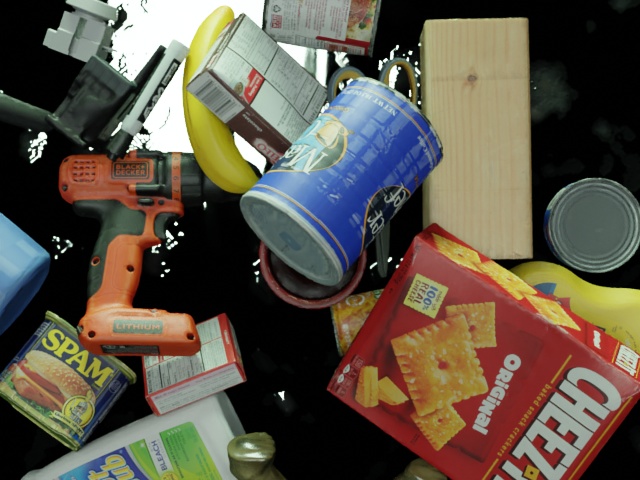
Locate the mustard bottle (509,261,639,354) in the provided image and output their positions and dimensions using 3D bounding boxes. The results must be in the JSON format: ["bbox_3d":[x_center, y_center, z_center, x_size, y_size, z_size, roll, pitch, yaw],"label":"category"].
[{"bbox_3d":[0.210,0.071,0.962,0.191,0.058,0.096,18,112,2],"label":"mustard bottle"}]

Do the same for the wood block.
[{"bbox_3d":[0.138,-0.086,0.951,0.091,0.090,0.206,-1,90,2],"label":"wood block"}]

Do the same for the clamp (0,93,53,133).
[{"bbox_3d":[-0.349,-0.160,0.943,0.209,0.036,0.164,-15,83,-37],"label":"clamp"}]

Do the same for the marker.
[{"bbox_3d":[-0.154,-0.123,0.945,0.020,0.020,0.121,31,87,1],"label":"marker"}]

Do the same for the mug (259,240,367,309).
[{"bbox_3d":[-0.006,0.001,0.958,0.093,0.081,0.117,-5,90,1],"label":"mug"}]

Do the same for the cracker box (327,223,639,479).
[{"bbox_3d":[0.134,0.113,0.877,0.214,0.072,0.164,34,112,12],"label":"cracker box"}]

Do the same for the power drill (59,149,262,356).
[{"bbox_3d":[-0.143,0.009,0.954,0.184,0.057,0.187,-1,70,-3],"label":"power drill"}]

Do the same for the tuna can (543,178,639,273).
[{"bbox_3d":[0.249,-0.013,0.975,0.086,0.034,0.086,0,90,2],"label":"tuna can"}]

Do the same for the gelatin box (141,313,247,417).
[{"bbox_3d":[-0.116,0.113,0.966,0.089,0.073,0.030,-23,124,1],"label":"gelatin box"}]

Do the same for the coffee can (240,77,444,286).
[{"bbox_3d":[0.018,-0.048,0.868,0.103,0.103,0.140,41,72,1],"label":"coffee can"}]

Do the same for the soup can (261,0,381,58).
[{"bbox_3d":[0.003,-0.207,0.965,0.102,0.068,0.068,9,90,2],"label":"soup can"}]

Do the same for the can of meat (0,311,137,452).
[{"bbox_3d":[-0.232,0.129,0.964,0.102,0.057,0.084,36,69,2],"label":"can of meat"}]

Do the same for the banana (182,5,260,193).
[{"bbox_3d":[-0.092,-0.122,0.960,0.069,0.037,0.198,-4,73,-35],"label":"banana"}]

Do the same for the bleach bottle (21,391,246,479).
[{"bbox_3d":[-0.186,0.230,0.976,0.251,0.068,0.102,-26,88,4],"label":"bleach bottle"}]

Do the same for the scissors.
[{"bbox_3d":[0.040,-0.072,0.979,0.096,0.016,0.202,12,91,-19],"label":"scissors"}]

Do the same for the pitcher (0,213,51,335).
[{"bbox_3d":[-0.373,-0.005,0.949,0.243,0.144,0.149,37,128,-2],"label":"pitcher"}]

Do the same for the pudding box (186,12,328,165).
[{"bbox_3d":[-0.052,-0.132,0.942,0.113,0.090,0.039,42,136,-21],"label":"pudding box"}]
